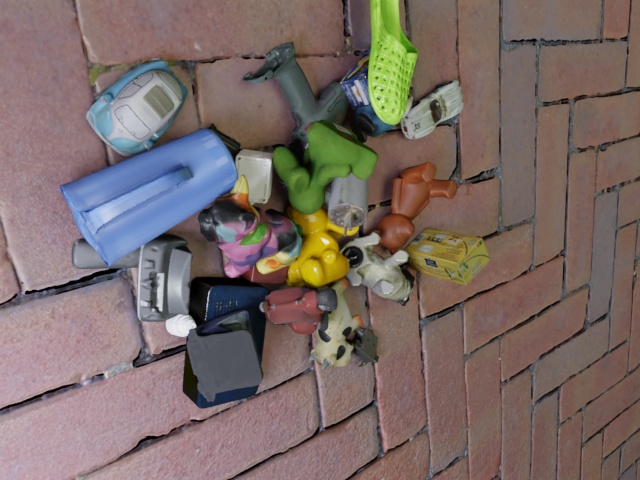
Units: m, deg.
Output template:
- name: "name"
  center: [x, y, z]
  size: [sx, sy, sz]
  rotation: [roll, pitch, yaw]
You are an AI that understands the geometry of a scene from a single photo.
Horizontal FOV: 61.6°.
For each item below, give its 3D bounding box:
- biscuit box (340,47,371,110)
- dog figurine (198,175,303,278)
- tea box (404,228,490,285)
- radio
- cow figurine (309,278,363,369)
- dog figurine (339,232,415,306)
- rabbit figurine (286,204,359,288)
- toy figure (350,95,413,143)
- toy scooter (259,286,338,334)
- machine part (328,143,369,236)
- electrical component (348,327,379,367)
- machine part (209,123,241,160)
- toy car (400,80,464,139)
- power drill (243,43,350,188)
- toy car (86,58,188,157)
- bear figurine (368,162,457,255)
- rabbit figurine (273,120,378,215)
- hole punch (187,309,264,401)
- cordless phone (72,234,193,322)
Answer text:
- name: "biscuit box"
  center: [0.115, -0.340, 1.064]
  size: [0.062, 0.059, 0.203]
  rotation: [58, 46, -30]
- name: "dog figurine"
  center: [-0.106, -0.023, 0.891]
  size: [0.191, 0.219, 0.108]
  rotation: [-9, 70, -17]
- name: "tea box"
  center: [0.292, 0.034, 1.247]
  size: [0.098, 0.170, 0.068]
  rotation: [-40, 121, -21]
- name: "radio"
  center: [-0.174, 0.184, 0.999]
  size: [0.131, 0.073, 0.229]
  rotation: [1, 101, -37]
- name: "cow figurine"
  center: [0.022, 0.185, 1.136]
  size: [0.127, 0.086, 0.194]
  rotation: [-30, 113, -26]
- name: "dog figurine"
  center: [0.120, 0.075, 1.192]
  size: [0.121, 0.172, 0.190]
  rotation: [-53, 160, -9]
- name: "rabbit figurine"
  center: [-0.002, -0.003, 1.061]
  size: [0.162, 0.122, 0.173]
  rotation: [-20, 93, -24]
- name: "toy figure"
  center: [0.126, -0.267, 1.091]
  size: [0.180, 0.082, 0.089]
  rotation: [-41, 115, -39]
- name: "toy scooter"
  center: [-0.046, 0.131, 0.996]
  size: [0.135, 0.183, 0.075]
  rotation: [-4, 69, -9]
- name: "machine part"
  center: [0.058, -0.112, 1.053]
  size: [0.079, 0.079, 0.243]
  rotation: [33, 47, -37]
- name: "electrical component"
  center: [0.095, 0.246, 1.232]
  size: [0.102, 0.045, 0.078]
  rotation: [37, 50, -39]
- name: "machine part"
  center: [-0.192, -0.125, 0.938]
  size: [0.084, 0.039, 0.139]
  rotation: [34, 78, -42]
- name: "toy car"
  center: [0.260, -0.297, 1.220]
  size: [0.202, 0.056, 0.073]
  rotation: [-36, 119, -25]
- name: "power drill"
  center: [-0.047, -0.238, 0.994]
  size: [0.207, 0.086, 0.232]
  rotation: [48, 70, -30]
- name: "toy car"
  center: [-0.266, -0.204, 0.826]
  size: [0.161, 0.103, 0.109]
  rotation: [-47, 124, -16]
- name: "bear figurine"
  center: [0.197, -0.062, 1.186]
  size: [0.120, 0.132, 0.196]
  rotation: [33, 74, -32]
- name: "rabbit figurine"
  center: [-0.002, -0.117, 0.956]
  size: [0.159, 0.121, 0.170]
  rotation: [7, 121, -48]
- name: "hole punch"
  center: [-0.161, 0.190, 0.922]
  size: [0.116, 0.092, 0.142]
  rotation: [-11, 111, -1]
- name: "cordless phone"
  center: [-0.308, 0.063, 0.882]
  size: [0.184, 0.089, 0.146]
  rotation: [2, 100, -25]
